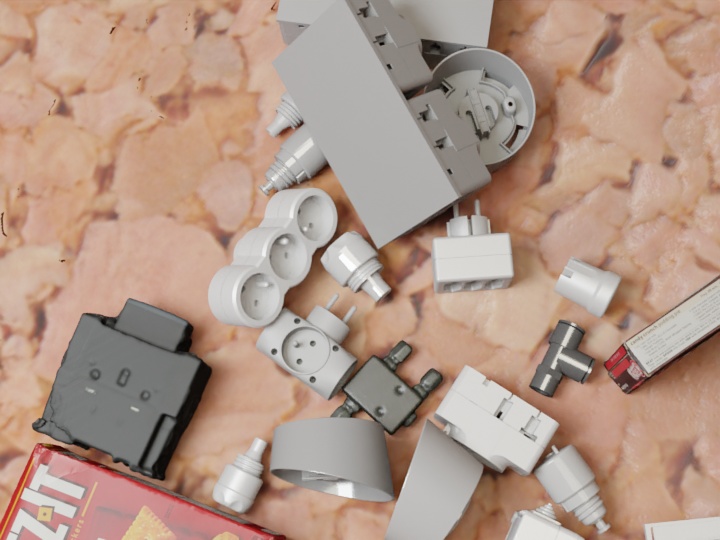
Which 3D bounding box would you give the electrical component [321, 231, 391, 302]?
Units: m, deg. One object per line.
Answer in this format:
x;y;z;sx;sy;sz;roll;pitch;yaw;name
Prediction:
0.000;0.000;0.926;0.043;0.043;0.062;-42;80;-8;electrical component

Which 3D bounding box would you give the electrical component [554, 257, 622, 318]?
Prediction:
0.194;0.014;0.919;0.046;0.040;0.040;27;79;13;electrical component

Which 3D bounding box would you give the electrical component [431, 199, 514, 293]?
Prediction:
0.095;-0.024;0.927;0.066;0.047;0.076;-4;76;1;electrical component

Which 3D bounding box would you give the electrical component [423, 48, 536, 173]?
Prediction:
0.103;-0.136;0.944;0.099;0.064;0.099;0;75;0;electrical component

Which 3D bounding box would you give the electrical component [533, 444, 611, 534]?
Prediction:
0.176;0.179;0.878;0.040;0.040;0.078;-34;78;-6;electrical component

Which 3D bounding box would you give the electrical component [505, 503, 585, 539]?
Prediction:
0.141;0.234;0.855;0.061;0.061;0.096;24;78;8;electrical component

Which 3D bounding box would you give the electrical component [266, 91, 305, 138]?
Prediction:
-0.059;-0.144;0.968;0.035;0.035;0.061;43;84;11;electrical component

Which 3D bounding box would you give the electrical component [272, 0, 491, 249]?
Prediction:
0.020;-0.128;0.908;0.060;0.105;0.186;-28;87;-44;electrical component

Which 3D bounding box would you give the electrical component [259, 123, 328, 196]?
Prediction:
-0.057;-0.096;0.953;0.078;0.040;0.040;-43;79;-8;electrical component

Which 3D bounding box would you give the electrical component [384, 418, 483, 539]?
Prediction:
0.053;0.176;0.854;0.064;0.099;0.099;33;80;3;electrical component

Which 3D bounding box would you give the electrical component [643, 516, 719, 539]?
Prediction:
0.288;0.235;0.849;0.121;0.063;0.078;-6;76;0;electrical component

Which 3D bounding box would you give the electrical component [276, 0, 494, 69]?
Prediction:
0.027;-0.249;0.977;0.186;0.060;0.105;8;77;4;electrical component

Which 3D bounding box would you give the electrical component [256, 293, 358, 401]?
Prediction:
-0.034;0.057;0.913;0.077;0.044;0.079;35;80;10;electrical component

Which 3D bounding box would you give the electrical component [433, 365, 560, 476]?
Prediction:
0.109;0.129;0.888;0.089;0.050;0.055;32;79;9;electrical component

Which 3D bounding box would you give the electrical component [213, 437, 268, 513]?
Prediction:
-0.096;0.169;0.893;0.035;0.035;0.061;25;76;8;electrical component

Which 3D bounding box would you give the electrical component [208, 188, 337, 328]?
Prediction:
-0.083;-0.012;0.924;0.052;0.074;0.138;49;62;-30;electrical component

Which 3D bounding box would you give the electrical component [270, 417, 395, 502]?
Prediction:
-0.023;0.153;0.863;0.099;0.099;0.064;-3;70;1;electrical component
